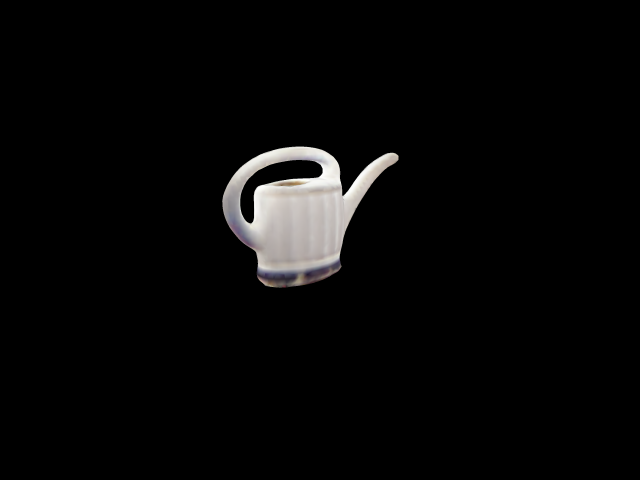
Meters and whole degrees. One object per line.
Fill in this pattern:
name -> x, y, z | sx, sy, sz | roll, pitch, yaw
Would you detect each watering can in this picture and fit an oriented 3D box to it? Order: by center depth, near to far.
watering can -> 0.003, -0.043, 0.850 | 0.349, 0.222, 0.104 | -9, 15, -35
